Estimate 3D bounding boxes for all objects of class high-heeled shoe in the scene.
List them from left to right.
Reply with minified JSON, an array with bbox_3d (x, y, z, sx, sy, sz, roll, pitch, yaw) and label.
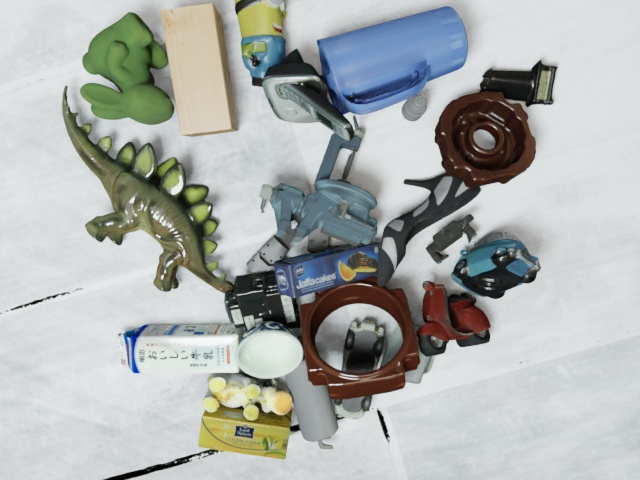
[{"bbox_3d":[0.195,-0.016,0.970,0.145,0.086,0.248,13,72,17],"label":"high-heeled shoe"}]

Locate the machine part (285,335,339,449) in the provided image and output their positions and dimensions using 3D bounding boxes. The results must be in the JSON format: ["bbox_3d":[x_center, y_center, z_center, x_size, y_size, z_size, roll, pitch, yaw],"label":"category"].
[{"bbox_3d":[-0.020,0.299,1.050,0.079,0.079,0.243,-15,100,2],"label":"machine part"}]

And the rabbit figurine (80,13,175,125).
[{"bbox_3d":[-0.319,-0.265,0.899,0.159,0.121,0.170,-28,80,-12],"label":"rabbit figurine"}]

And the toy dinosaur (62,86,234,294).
[{"bbox_3d":[-0.319,-0.066,0.978,0.471,0.105,0.198,43,87,-12],"label":"toy dinosaur"}]

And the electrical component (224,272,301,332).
[{"bbox_3d":[-0.109,0.118,1.007,0.134,0.058,0.114,-8,124,-1],"label":"electrical component"}]

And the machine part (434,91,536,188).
[{"bbox_3d":[0.292,-0.178,0.959,0.179,0.056,0.179,1,78,-5],"label":"machine part"}]

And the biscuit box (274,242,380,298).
[{"bbox_3d":[0.017,0.050,0.966,0.203,0.059,0.062,-13,98,-33],"label":"biscuit box"}]

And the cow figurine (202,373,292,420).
[{"bbox_3d":[-0.138,0.296,1.039,0.167,0.098,0.068,13,92,-8],"label":"cow figurine"}]

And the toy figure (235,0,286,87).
[{"bbox_3d":[-0.104,-0.359,0.940,0.089,0.082,0.180,0,102,-3],"label":"toy figure"}]

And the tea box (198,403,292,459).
[{"bbox_3d":[-0.143,0.363,1.049,0.170,0.098,0.068,10,99,0],"label":"tea box"}]

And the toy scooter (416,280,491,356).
[{"bbox_3d":[0.245,0.139,1.009,0.184,0.075,0.135,-2,74,-36],"label":"toy scooter"}]

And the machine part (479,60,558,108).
[{"bbox_3d":[0.361,-0.284,0.979,0.139,0.039,0.084,1,108,-3],"label":"machine part"}]

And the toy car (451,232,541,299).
[{"bbox_3d":[0.324,0.036,0.991,0.109,0.161,0.103,28,56,-15],"label":"toy car"}]

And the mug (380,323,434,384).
[{"bbox_3d":[0.180,0.215,1.040,0.109,0.081,0.107,15,91,-22],"label":"mug"}]

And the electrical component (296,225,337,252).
[{"bbox_3d":[-0.002,-0.003,1.027,0.094,0.021,0.063,5,100,-2],"label":"electrical component"}]

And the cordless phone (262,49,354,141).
[{"bbox_3d":[-0.003,-0.218,0.911,0.089,0.146,0.184,-44,72,-6],"label":"cordless phone"}]

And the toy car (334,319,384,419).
[{"bbox_3d":[0.076,0.253,1.055,0.074,0.056,0.201,12,98,4],"label":"toy car"}]

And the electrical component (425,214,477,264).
[{"bbox_3d":[0.249,-0.001,1.010,0.102,0.078,0.045,-35,75,0],"label":"electrical component"}]

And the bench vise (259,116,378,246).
[{"bbox_3d":[0.013,-0.100,0.970,0.224,0.128,0.240,18,78,6],"label":"bench vise"}]

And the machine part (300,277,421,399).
[{"bbox_3d":[0.069,0.173,0.970,0.202,0.087,0.201,-10,56,2],"label":"machine part"}]
